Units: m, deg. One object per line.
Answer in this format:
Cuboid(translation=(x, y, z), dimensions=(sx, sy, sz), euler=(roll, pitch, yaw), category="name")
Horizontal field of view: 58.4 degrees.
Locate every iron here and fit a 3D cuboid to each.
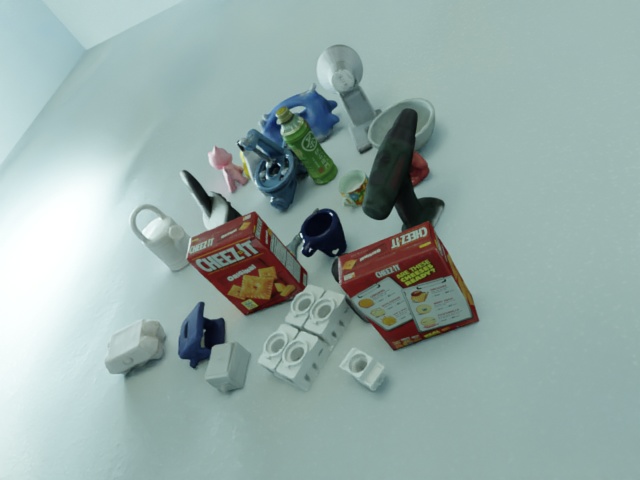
Cuboid(translation=(-0.080, -0.327, 1.579), dimensions=(0.258, 0.142, 0.118), euler=(-24, 41, 17), category="iron")

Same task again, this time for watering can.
Cuboid(translation=(-0.407, -0.017, 1.485), dimensions=(0.172, 0.195, 0.101), euler=(-14, 45, 26), category="watering can")

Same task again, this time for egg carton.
Cuboid(translation=(-0.435, 0.253, 1.344), dimensions=(0.150, 0.070, 0.107), euler=(-27, 41, 13), category="egg carton")

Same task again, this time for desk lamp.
Cuboid(translation=(0.081, -0.367, 1.438), dimensions=(0.118, 0.214, 0.203), euler=(-28, 40, 12), category="desk lamp")

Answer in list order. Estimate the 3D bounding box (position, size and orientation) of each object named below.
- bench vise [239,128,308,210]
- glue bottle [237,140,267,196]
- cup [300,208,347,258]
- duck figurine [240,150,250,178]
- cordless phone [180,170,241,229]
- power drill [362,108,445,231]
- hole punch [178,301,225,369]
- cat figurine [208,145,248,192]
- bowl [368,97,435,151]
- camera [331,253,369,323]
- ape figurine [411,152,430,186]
Cuboid(translation=(-0.119, -0.213, 1.436), dimensions=(0.121, 0.220, 0.207), euler=(-17, 44, 24), category="bench vise")
Cuboid(translation=(-0.163, -0.196, 1.490), dimensions=(0.078, 0.174, 0.037), euler=(-35, 39, 4), category="glue bottle")
Cuboid(translation=(0.011, 0.004, 1.227), dimensions=(0.091, 0.095, 0.118), euler=(8, 58, 41), category="cup")
Cuboid(translation=(-0.193, -0.226, 1.611), dimensions=(0.077, 0.086, 0.104), euler=(-47, 40, -11), category="duck figurine")
Cuboid(translation=(-0.290, -0.094, 1.478), dimensions=(0.094, 0.186, 0.147), euler=(-47, 40, -10), category="cordless phone")
Cuboid(translation=(0.169, -0.112, 1.130), dimensions=(0.075, 0.209, 0.230), euler=(5, 56, 40), category="power drill")
Cuboid(translation=(-0.270, 0.206, 1.249), dimensions=(0.101, 0.091, 0.108), euler=(-26, 41, 14), category="hole punch")
Cuboid(translation=(-0.272, -0.215, 1.634), dimensions=(0.067, 0.118, 0.127), euler=(-36, 39, 3), category="cat figurine")
Cuboid(translation=(0.202, -0.253, 1.347), dimensions=(0.167, 0.075, 0.167), euler=(-21, 42, 20), category="bowl")
Cuboid(translation=(0.088, 0.061, 1.110), dimensions=(0.143, 0.101, 0.136), euler=(-44, 40, -7), category="camera")
Cuboid(translation=(0.196, -0.166, 1.254), dimensions=(0.077, 0.092, 0.076), euler=(-2, 52, 36), category="ape figurine")
